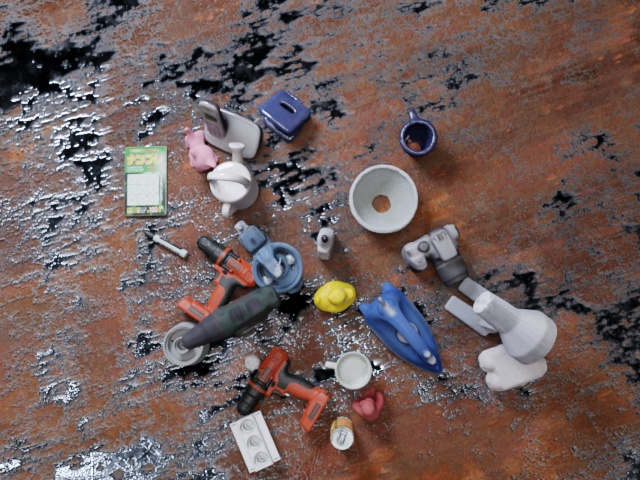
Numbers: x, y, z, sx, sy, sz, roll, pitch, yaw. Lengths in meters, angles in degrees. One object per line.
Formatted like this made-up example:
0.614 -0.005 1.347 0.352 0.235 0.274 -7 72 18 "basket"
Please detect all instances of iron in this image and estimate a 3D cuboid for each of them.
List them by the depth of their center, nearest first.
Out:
0.209 0.222 1.338 0.118 0.141 0.258 -42 85 -2 "iron"

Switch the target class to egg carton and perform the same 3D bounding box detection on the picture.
0.458 0.294 1.360 0.150 0.069 0.107 -21 84 0 "egg carton"

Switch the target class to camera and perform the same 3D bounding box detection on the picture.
0.287 0.046 1.373 0.143 0.101 0.137 -27 84 -1 "camera"

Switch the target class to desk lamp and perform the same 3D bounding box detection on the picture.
0.406 0.180 1.300 0.203 0.213 0.118 34 87 5 "desk lamp"

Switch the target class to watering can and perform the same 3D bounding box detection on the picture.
-0.211 -0.142 1.359 0.101 0.194 0.173 -13 84 1 "watering can"

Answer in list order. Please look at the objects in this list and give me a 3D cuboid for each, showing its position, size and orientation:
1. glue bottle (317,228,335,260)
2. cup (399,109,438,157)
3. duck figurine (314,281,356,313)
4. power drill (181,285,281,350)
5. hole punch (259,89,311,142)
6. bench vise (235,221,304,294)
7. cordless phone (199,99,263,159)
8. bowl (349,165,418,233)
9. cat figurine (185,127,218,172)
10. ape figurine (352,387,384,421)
0.012 0.005 1.349 0.037 0.173 0.078 8 85 3 "glue bottle"
0.233 -0.254 1.406 0.091 0.095 0.118 -13 84 1 "cup"
0.036 0.137 1.380 0.104 0.086 0.077 -12 84 1 "duck figurine"
-0.193 0.180 1.321 0.229 0.208 0.075 -31 84 -1 "power drill"
-0.087 -0.317 1.423 0.108 0.091 0.101 38 87 5 "hole punch"
-0.131 0.046 1.326 0.207 0.220 0.121 30 86 4 "bench vise"
-0.217 -0.273 1.376 0.147 0.185 0.094 20 86 4 "cordless phone"
0.153 -0.096 1.404 0.167 0.075 0.167 0 85 2 "bowl"
-0.297 -0.220 1.407 0.067 0.118 0.128 -27 84 -1 "cat figurine"
0.115 0.392 1.350 0.078 0.092 0.076 -2 84 2 "ape figurine"
